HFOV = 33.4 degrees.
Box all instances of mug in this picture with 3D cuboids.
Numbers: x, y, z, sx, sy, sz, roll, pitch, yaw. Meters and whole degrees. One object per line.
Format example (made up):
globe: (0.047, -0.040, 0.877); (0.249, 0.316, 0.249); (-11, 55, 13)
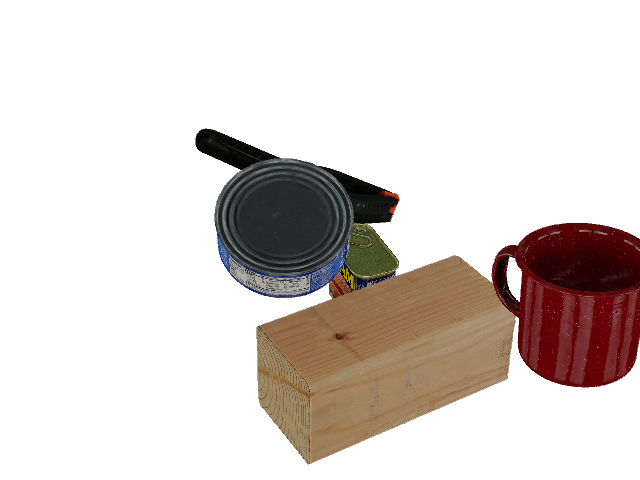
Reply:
mug: (0.168, 0.042, 0.733); (0.117, 0.081, 0.093); (22, 38, 35)

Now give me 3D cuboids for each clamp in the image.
clamp: (-0.011, -0.049, 1.043); (0.209, 0.036, 0.165); (15, 20, -22)

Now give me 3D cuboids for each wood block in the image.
wood block: (0.057, 0.097, 0.918); (0.205, 0.090, 0.091); (-18, 38, -25)

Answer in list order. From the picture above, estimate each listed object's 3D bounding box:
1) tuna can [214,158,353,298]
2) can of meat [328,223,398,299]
tuna can: (-0.023, -0.007, 0.668); (0.086, 0.086, 0.034); (0, -32, -2)
can of meat: (0.047, 0.043, 1.229); (0.057, 0.084, 0.102); (-13, 38, -18)
